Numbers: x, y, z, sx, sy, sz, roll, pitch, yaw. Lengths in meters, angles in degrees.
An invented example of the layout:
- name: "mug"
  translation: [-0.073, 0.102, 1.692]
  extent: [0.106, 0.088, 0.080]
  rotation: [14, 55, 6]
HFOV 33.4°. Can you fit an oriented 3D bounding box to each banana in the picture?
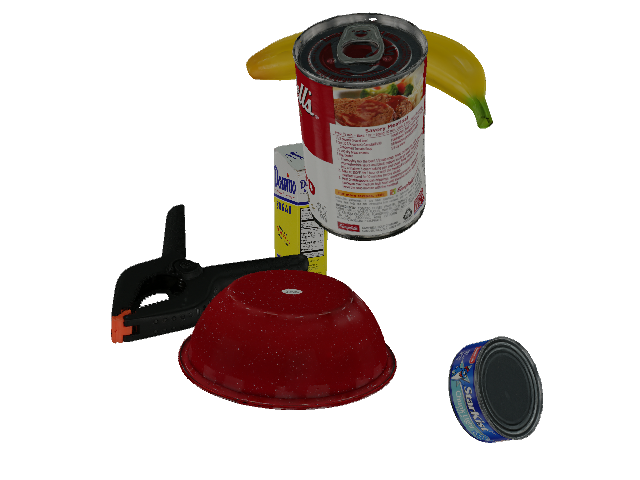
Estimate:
- name: "banana"
  translation: [0.043, -0.136, 0.813]
  extent: [0.198, 0.069, 0.037]
  rotation: [13, -39, 18]

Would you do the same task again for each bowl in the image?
- name: "bowl"
  translation: [-0.023, 0.062, 0.779]
  extent: [0.162, 0.055, 0.162]
  rotation: [3, 19, -1]

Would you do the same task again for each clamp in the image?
- name: "clamp"
  translation: [-0.134, 0.032, 1.015]
  extent: [0.165, 0.036, 0.209]
  rotation: [26, 37, 28]

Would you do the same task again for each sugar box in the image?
- name: "sugar box"
  translation: [-0.025, -0.020, 1.288]
  extent: [0.048, 0.176, 0.093]
  rotation: [-10, 25, -18]

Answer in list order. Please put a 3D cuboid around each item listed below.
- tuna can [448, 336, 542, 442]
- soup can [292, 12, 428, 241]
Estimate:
- name: "tuna can"
  translation: [0.146, 0.125, 0.892]
  extent: [0.085, 0.086, 0.034]
  rotation: [0, -14, -43]
- name: "soup can"
  translation: [0.023, -0.059, 0.565]
  extent: [0.068, 0.102, 0.068]
  rotation: [-3, 41, 2]
